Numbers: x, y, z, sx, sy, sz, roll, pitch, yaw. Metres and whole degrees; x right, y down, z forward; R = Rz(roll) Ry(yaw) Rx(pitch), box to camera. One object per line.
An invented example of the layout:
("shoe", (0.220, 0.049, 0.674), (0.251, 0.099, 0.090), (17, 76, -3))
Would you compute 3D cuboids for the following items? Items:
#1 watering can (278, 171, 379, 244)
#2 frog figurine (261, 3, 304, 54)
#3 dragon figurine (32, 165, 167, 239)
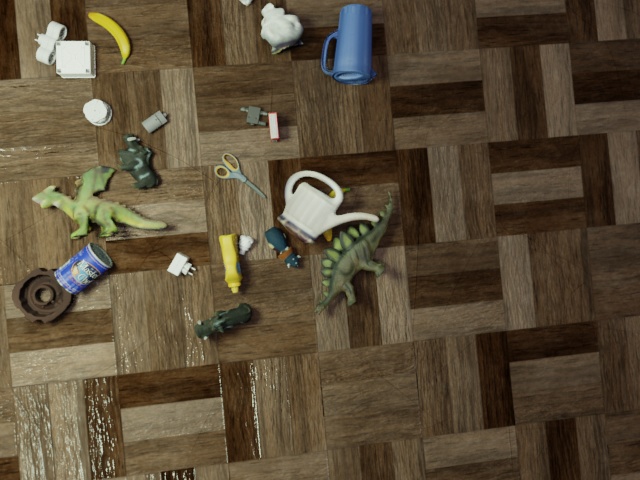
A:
("watering can", (0.005, -0.084, 1.675), (0.351, 0.103, 0.224), (36, 94, 25))
("frog figurine", (-0.133, -0.711, 1.707), (0.137, 0.124, 0.158), (-17, 104, 15))
("dragon figurine", (-0.706, -0.126, 1.660), (0.411, 0.121, 0.244), (-6, 82, -6))
